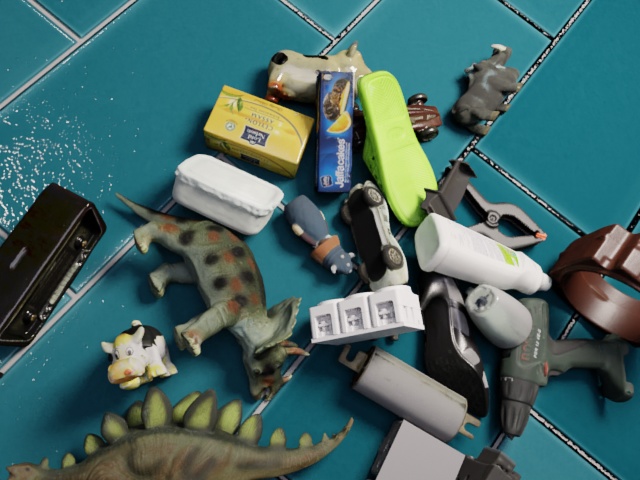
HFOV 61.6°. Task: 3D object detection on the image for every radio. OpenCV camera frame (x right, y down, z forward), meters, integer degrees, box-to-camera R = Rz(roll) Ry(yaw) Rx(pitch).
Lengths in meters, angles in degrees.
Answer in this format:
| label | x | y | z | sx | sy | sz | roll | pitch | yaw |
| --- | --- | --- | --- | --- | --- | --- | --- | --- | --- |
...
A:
| label | x | y | z | sx | sy | sz | roll | pitch | yaw |
| --- | --- | --- | --- | --- | --- | --- | --- | --- | --- |
| radio | -0.414 | 0.041 | 0.789 | 0.073 | 0.131 | 0.229 | 29 | 71 | 0 |

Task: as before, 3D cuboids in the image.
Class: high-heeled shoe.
| label | x | y | z | sx | sy | sz | roll | pitch | yaw |
| --- | --- | --- | --- | --- | --- | --- | --- | --- | --- |
| high-heeled shoe | 0.229 | 0.158 | 0.897 | 0.145 | 0.086 | 0.248 | -40 | 105 | -51 |

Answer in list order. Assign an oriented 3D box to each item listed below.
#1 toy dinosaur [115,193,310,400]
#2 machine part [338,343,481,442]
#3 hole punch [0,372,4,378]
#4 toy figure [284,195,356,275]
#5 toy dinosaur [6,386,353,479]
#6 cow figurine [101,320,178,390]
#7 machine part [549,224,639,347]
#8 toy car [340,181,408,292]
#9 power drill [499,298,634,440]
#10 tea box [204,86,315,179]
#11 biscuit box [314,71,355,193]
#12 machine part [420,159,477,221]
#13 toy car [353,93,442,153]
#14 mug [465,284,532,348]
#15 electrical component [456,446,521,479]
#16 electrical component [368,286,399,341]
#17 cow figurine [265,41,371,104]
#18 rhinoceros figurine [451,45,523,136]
| label | x | y | z | sx | sy | sz | roll | pitch | yaw |
| --- | --- | --- | --- | --- | --- | --- | --- | --- | --- |
| toy dinosaur | -0.161 | 0.054 | 0.836 | 0.192 | 0.131 | 0.405 | -21 | 73 | -27 |
| machine part | 0.138 | 0.239 | 0.838 | 0.243 | 0.079 | 0.079 | 30 | 72 | 1 |
| hole punch | -0.529 | 0.225 | 0.751 | 0.142 | 0.092 | 0.116 | 12 | 42 | -2 |
| toy figure | 0.000 | -0.004 | 0.903 | 0.064 | 0.058 | 0.154 | -34 | 86 | -9 |
| toy dinosaur | -0.183 | 0.312 | 0.758 | 0.471 | 0.105 | 0.198 | 6 | 69 | -11 |
| cow figurine | -0.257 | 0.156 | 0.758 | 0.068 | 0.167 | 0.098 | -17 | 78 | -8 |
| machine part | 0.496 | 0.081 | 0.872 | 0.201 | 0.201 | 0.087 | 42 | 76 | 5 |
| toy car | 0.088 | -0.006 | 0.891 | 0.056 | 0.073 | 0.202 | 11 | 53 | -39 |
| power drill | 0.397 | 0.218 | 0.887 | 0.207 | 0.086 | 0.232 | 6 | 70 | 2 |
| tea box | -0.105 | -0.186 | 0.936 | 0.170 | 0.068 | 0.098 | 19 | 71 | -3 |
| biscuit box | 0.023 | -0.181 | 0.918 | 0.059 | 0.063 | 0.202 | 0 | 98 | -8 |
| machine part | 0.221 | -0.082 | 0.927 | 0.084 | 0.039 | 0.139 | 50 | 62 | -27 |
| toy car | 0.130 | -0.219 | 0.990 | 0.202 | 0.053 | 0.089 | -10 | 72 | -10 |
| mug | 0.276 | 0.109 | 0.866 | 0.081 | 0.107 | 0.110 | -44 | 41 | 9 |
| electrical component | 0.234 | 0.372 | 0.791 | 0.058 | 0.115 | 0.134 | 41 | 72 | 0 |
| electrical component | 0.104 | 0.121 | 0.897 | 0.063 | 0.021 | 0.094 | 1 | 72 | -8 |
| cow figurine | 0.002 | -0.301 | 0.982 | 0.195 | 0.085 | 0.127 | 7 | 79 | -5 |
| rhinoceros figurine | 0.321 | -0.290 | 1.032 | 0.112 | 0.073 | 0.190 | 31 | 73 | 13 |
